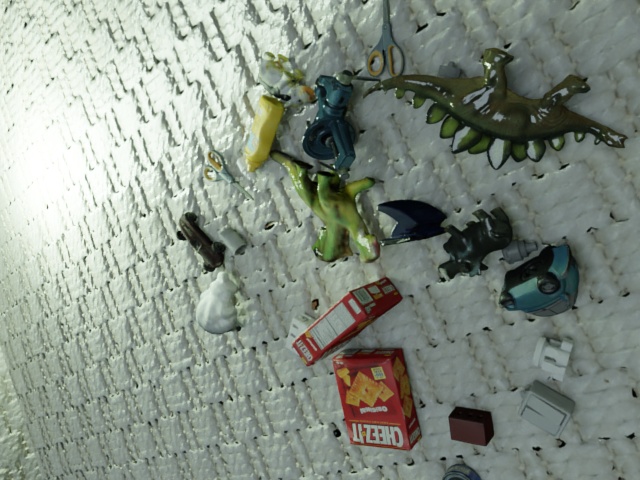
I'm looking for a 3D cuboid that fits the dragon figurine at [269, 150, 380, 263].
[{"bbox_3d":[0.004,-0.061,1.204,0.414,0.123,0.239,27,119,46],"label":"dragon figurine"}]

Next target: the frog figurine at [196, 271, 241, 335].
[{"bbox_3d":[-0.279,0.174,1.418,0.139,0.123,0.156,39,131,45],"label":"frog figurine"}]
